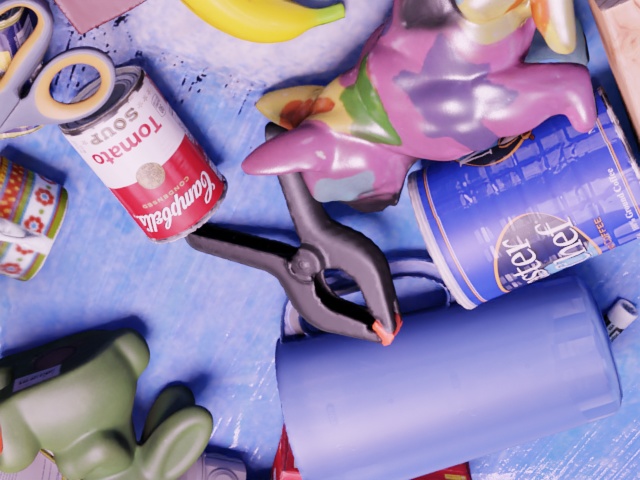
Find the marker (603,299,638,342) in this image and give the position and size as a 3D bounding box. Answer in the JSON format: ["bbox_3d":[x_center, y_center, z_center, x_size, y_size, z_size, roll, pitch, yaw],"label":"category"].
[{"bbox_3d":[0.210,0.094,0.859,0.020,0.020,0.121,23,124,-18],"label":"marker"}]

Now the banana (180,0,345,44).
[{"bbox_3d":[-0.072,-0.180,0.638,0.197,0.037,0.069,42,87,-31],"label":"banana"}]

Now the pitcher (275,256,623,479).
[{"bbox_3d":[0.091,0.098,0.802,0.243,0.145,0.149,-16,138,7],"label":"pitcher"}]

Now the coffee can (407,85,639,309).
[{"bbox_3d":[0.143,-0.027,0.712,0.140,0.103,0.102,-24,124,17],"label":"coffee can"}]

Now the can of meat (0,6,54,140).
[{"bbox_3d":[-0.225,-0.110,0.674,0.102,0.057,0.084,-5,129,3],"label":"can of meat"}]

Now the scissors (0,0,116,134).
[{"bbox_3d":[-0.196,-0.064,0.666,0.096,0.016,0.202,16,127,-23],"label":"scissors"}]

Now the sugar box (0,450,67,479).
[{"bbox_3d":[-0.240,0.214,0.860,0.048,0.093,0.176,-28,122,17],"label":"sugar box"}]

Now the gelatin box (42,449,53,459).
[{"bbox_3d":[-0.231,0.187,0.918,0.073,0.030,0.089,-15,126,9],"label":"gelatin box"}]

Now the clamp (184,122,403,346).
[{"bbox_3d":[-0.005,0.001,0.745,0.171,0.039,0.120,34,125,3],"label":"clamp"}]

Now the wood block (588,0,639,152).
[{"bbox_3d":[0.238,-0.095,0.670,0.091,0.090,0.206,-21,124,15],"label":"wood block"}]

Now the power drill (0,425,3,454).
[{"bbox_3d":[-0.265,0.080,0.730,0.057,0.188,0.184,-16,118,-23],"label":"power drill"}]

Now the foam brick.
[{"bbox_3d":[-0.138,-0.172,0.629,0.051,0.053,0.078,-22,125,16],"label":"foam brick"}]

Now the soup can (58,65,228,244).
[{"bbox_3d":[-0.116,-0.057,0.709,0.069,0.068,0.102,-24,124,17],"label":"soup can"}]

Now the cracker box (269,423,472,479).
[{"bbox_3d":[0.029,0.261,0.952,0.164,0.072,0.214,8,126,-8],"label":"cracker box"}]
